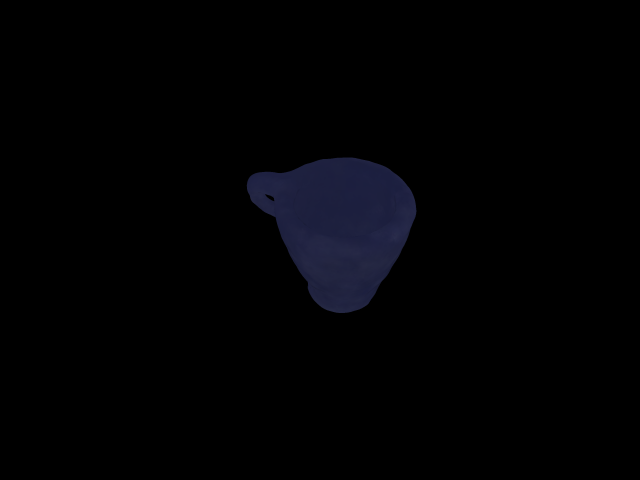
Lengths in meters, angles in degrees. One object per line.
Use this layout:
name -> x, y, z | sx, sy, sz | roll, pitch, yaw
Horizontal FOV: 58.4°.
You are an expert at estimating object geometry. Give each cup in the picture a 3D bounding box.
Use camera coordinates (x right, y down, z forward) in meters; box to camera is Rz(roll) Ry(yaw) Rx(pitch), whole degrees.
cup -> 0.004, 0.001, 0.400 | 0.117, 0.095, 0.092 | 17, 48, 17
